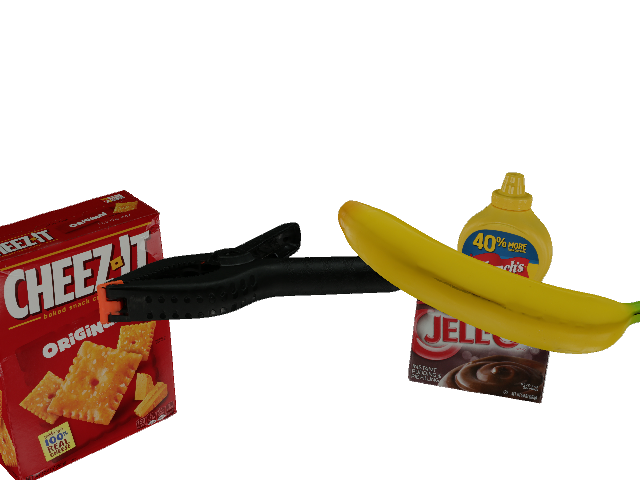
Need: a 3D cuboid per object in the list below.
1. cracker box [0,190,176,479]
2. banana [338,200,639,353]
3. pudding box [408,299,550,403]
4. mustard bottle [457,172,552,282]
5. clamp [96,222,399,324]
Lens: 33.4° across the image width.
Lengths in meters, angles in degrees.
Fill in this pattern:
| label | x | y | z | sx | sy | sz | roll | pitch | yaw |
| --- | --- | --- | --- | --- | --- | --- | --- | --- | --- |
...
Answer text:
| label | x | y | z | sx | sy | sz | roll | pitch | yaw |
| --- | --- | --- | --- | --- | --- | --- | --- | --- | --- |
| cracker box | -0.214 | 0.083 | 0.929 | 0.163 | 0.214 | 0.072 | -21 | 32 | -35 |
| banana | 0.089 | 0.024 | 0.613 | 0.198 | 0.037 | 0.069 | 21 | 18 | 18 |
| pudding box | 0.132 | 0.077 | 0.873 | 0.113 | 0.090 | 0.039 | 8 | 22 | 9 |
| mustard bottle | 0.189 | 0.024 | 1.103 | 0.096 | 0.192 | 0.058 | 12 | 18 | 21 |
| clamp | -0.052 | 0.026 | 0.755 | 0.209 | 0.036 | 0.165 | -14 | 16 | -36 |
